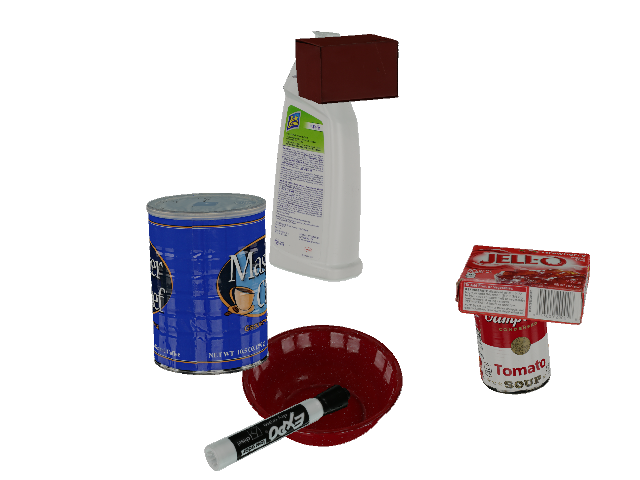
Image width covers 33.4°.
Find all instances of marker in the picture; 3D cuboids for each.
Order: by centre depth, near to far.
[{"bbox_3d":[-0.028,0.132,0.763,0.120,0.020,0.020,-21,12,-33],"label":"marker"}]

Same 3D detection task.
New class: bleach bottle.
[{"bbox_3d":[0.003,-0.090,1.118,0.103,0.251,0.067,14,16,34],"label":"bleach bottle"}]

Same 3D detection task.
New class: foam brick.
[{"bbox_3d":[0.023,-0.151,0.937,0.078,0.051,0.053,-8,20,-23],"label":"foam brick"}]

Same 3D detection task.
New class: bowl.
[{"bbox_3d":[0.002,0.157,1.084,0.162,0.055,0.162,-1,35,1],"label":"bowl"}]

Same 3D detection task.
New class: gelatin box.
[{"bbox_3d":[0.149,0.030,0.779,0.089,0.030,0.073,5,21,16],"label":"gelatin box"}]

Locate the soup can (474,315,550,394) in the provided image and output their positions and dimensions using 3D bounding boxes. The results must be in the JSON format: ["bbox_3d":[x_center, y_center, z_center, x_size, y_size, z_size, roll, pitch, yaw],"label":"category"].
[{"bbox_3d":[0.181,0.085,1.011,0.068,0.102,0.068,-8,21,3],"label":"soup can"}]

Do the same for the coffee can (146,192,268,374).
[{"bbox_3d":[-0.097,0.035,0.932,0.103,0.140,0.103,-1,11,0],"label":"coffee can"}]
